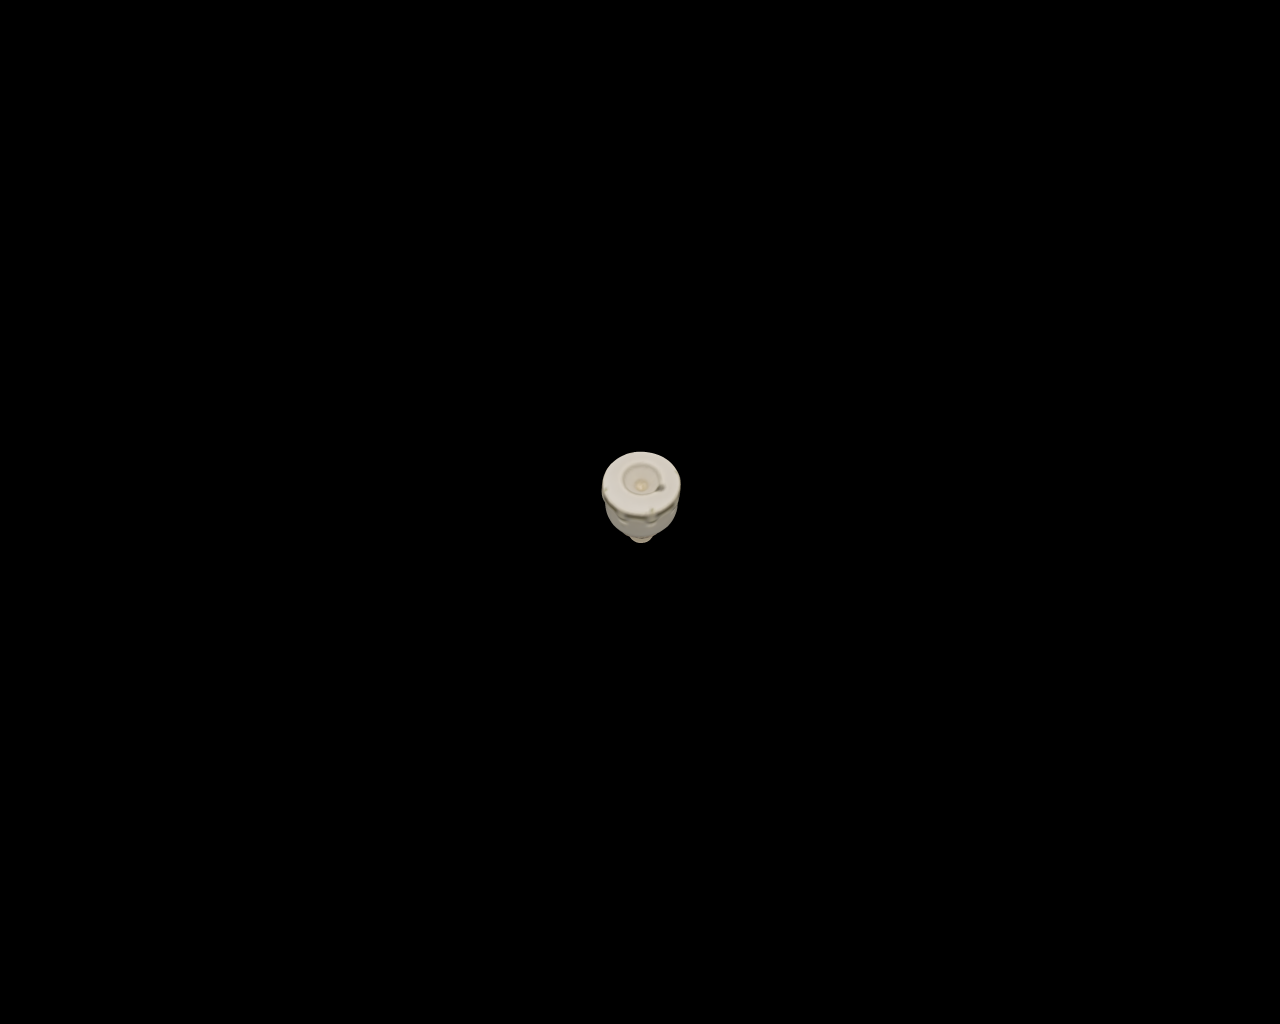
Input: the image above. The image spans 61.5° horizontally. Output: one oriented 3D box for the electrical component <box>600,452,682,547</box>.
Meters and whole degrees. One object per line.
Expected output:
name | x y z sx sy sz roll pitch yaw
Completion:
electrical component | 0.001 -0.003 0.650 0.048 0.048 0.062 0 -34 0
